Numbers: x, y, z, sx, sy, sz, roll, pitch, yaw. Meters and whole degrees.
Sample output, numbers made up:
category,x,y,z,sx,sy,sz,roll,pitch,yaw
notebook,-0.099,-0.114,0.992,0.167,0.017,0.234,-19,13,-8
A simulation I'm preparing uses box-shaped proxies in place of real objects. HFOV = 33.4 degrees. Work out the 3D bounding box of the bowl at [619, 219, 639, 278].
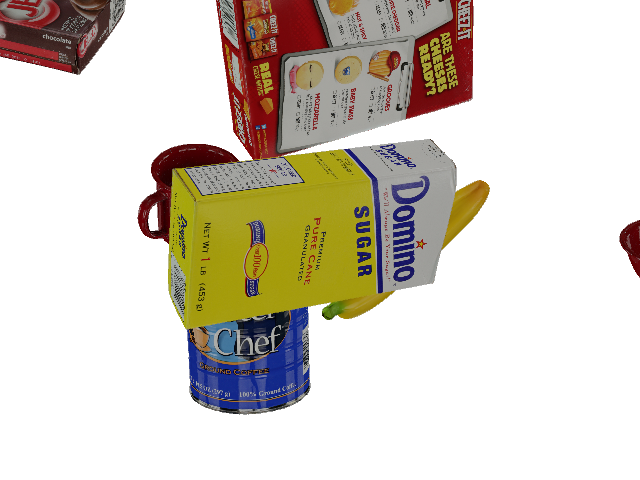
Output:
category,x,y,z,sx,sy,sz,roll,pitch,yaw
bowl,0.403,0.026,1.150,0.162,0.055,0.162,-2,24,1

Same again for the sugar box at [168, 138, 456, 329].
category,x,y,z,sx,sy,sz,roll,pitch,yaw
sugar box,-0.004,-0.006,0.658,0.176,0.093,0.048,-8,37,-23

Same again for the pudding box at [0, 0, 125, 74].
category,x,y,z,sx,sy,sz,roll,pitch,yaw
pudding box,-0.207,-0.176,0.816,0.090,0.039,0.113,14,37,3

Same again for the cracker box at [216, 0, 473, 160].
category,x,y,z,sx,sy,sz,roll,pitch,yaw
cracker box,0.023,-0.176,0.917,0.213,0.164,0.072,-19,40,-16

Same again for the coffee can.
category,x,y,z,sx,sy,sz,roll,pitch,yaw
coffee can,-0.060,0.056,0.875,0.103,0.140,0.103,-1,17,0

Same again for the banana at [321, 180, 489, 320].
category,x,y,z,sx,sy,sz,roll,pitch,yaw
banana,0.082,0.016,1.012,0.197,0.037,0.070,-41,2,-6

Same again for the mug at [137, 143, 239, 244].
category,x,y,z,sx,sy,sz,roll,pitch,yaw
mug,-0.138,-0.037,1.106,0.117,0.081,0.093,-29,49,-35
